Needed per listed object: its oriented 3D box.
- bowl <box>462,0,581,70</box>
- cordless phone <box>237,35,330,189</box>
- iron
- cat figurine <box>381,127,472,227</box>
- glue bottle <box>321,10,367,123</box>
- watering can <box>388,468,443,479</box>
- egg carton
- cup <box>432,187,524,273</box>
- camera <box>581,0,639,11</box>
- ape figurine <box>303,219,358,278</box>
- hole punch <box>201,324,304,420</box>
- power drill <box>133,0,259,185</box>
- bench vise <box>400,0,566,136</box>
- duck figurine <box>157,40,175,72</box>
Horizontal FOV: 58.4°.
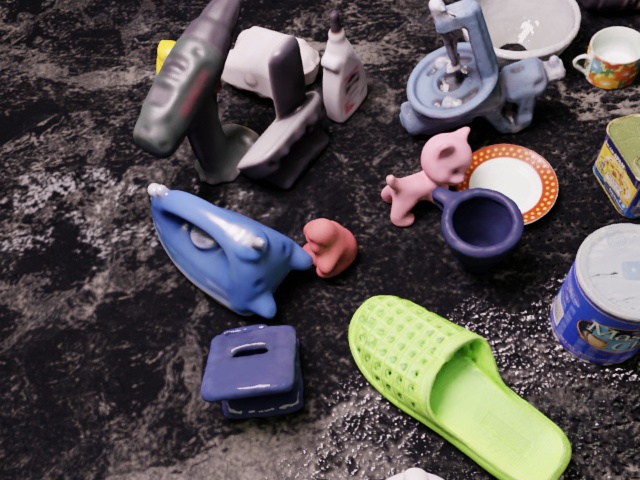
[{"bbox_3d":[0.291,-0.305,0.849,0.167,0.075,0.167,-4,60,7],"label":"bowl"},{"bbox_3d":[-0.061,-0.171,0.768,0.094,0.185,0.148,25,68,22],"label":"cordless phone"},{"bbox_3d":[-0.143,-0.012,0.718,0.257,0.142,0.119,27,69,22],"label":"iron"},{"bbox_3d":[0.140,-0.087,0.726,0.128,0.118,0.067,-23,59,-3],"label":"cat figurine"},{"bbox_3d":[0.029,-0.247,0.803,0.037,0.173,0.078,26,68,22],"label":"glue bottle"},{"bbox_3d":[0.078,0.258,0.497,0.173,0.194,0.100,-22,59,-3],"label":"watering can"},{"bbox_3d":[-0.080,-0.271,0.895,0.150,0.069,0.107,22,67,20],"label":"egg carton"},{"bbox_3d":[0.180,-0.008,0.688,0.092,0.095,0.117,-43,63,-14],"label":"cup"},{"bbox_3d":[0.469,-0.403,0.858,0.136,0.101,0.143,-3,60,8],"label":"camera"},{"bbox_3d":[0.007,0.003,0.713,0.076,0.092,0.078,-2,61,9],"label":"ape figurine"},{"bbox_3d":[-0.077,0.142,0.649,0.108,0.091,0.101,-9,60,5],"label":"hole punch"},{"bbox_3d":[-0.152,-0.183,0.777,0.075,0.209,0.230,20,66,20],"label":"power drill"},{"bbox_3d":[0.204,-0.232,0.738,0.207,0.220,0.121,-21,59,-3],"label":"bench vise"},{"bbox_3d":[-0.232,-0.283,0.918,0.077,0.086,0.104,-38,62,-12],"label":"duck figurine"}]
